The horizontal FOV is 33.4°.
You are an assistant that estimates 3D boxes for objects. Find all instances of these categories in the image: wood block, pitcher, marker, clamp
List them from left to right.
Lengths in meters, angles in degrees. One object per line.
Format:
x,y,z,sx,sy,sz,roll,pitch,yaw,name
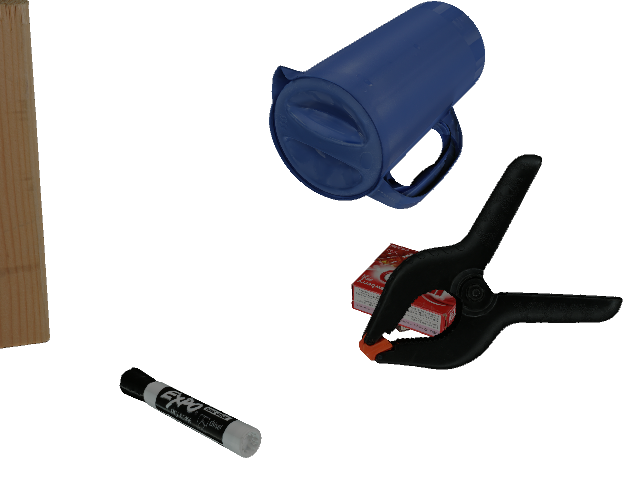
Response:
-0.217,-0.044,0.633,0.090,0.206,0.090,-6,24,-21,wood block
-0.085,0.106,0.672,0.121,0.020,0.020,18,12,40,marker
0.075,-0.145,1.090,0.145,0.149,0.242,11,37,36,pitcher
0.109,0.038,0.697,0.171,0.120,0.039,-39,-6,1,clamp

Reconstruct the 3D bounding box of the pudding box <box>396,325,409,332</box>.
0.145,0.092,1.571,0.113,0.039,0.090,-14,22,-20,pudding box

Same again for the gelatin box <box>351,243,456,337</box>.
0.082,0.042,0.907,0.089,0.030,0.073,18,38,25,gelatin box
